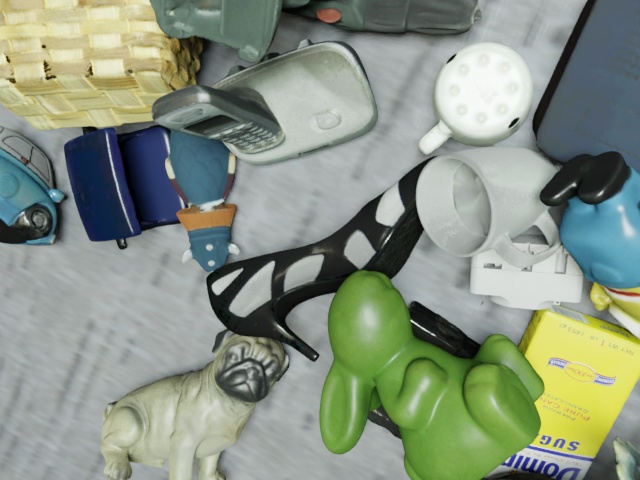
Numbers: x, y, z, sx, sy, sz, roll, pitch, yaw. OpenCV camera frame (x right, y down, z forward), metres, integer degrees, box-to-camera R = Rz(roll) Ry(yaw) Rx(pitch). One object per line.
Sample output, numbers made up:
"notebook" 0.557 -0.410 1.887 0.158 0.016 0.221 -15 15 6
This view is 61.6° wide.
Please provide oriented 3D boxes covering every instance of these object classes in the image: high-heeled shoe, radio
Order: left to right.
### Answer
"high-heeled shoe" -0.001 -0.002 0.513 0.145 0.086 0.248 37 93 23
"radio" 0.288 -0.090 0.401 0.230 0.073 0.131 26 117 11

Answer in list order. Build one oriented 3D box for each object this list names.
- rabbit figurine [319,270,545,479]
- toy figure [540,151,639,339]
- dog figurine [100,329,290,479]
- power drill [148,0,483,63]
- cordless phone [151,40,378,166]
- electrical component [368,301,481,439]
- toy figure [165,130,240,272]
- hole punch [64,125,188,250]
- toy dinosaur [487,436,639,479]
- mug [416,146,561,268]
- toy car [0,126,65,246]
"rabbit figurine" 0.070 0.105 0.439 0.170 0.121 0.159 47 121 12
"toy figure" 0.238 0.008 0.393 0.089 0.082 0.180 -39 113 9
"dog figurine" -0.139 0.160 0.575 0.172 0.121 0.190 24 92 7
"power drill" -0.008 -0.191 0.404 0.232 0.207 0.085 23 129 19
"cordless phone" -0.040 -0.117 0.437 0.147 0.184 0.088 -14 92 18
"electrical component" 0.092 0.129 0.515 0.134 0.058 0.114 31 105 7
"toy figure" -0.114 -0.045 0.539 0.064 0.058 0.154 2 107 22
"hole punch" -0.212 -0.055 0.549 0.116 0.092 0.142 -9 102 21
"toy dinosaur" 0.188 0.252 0.427 0.405 0.131 0.192 -29 65 55
"mug" 0.151 -0.031 0.432 0.110 0.107 0.080 51 144 32
"toy car" -0.346 -0.067 0.571 0.109 0.103 0.161 1 146 20
